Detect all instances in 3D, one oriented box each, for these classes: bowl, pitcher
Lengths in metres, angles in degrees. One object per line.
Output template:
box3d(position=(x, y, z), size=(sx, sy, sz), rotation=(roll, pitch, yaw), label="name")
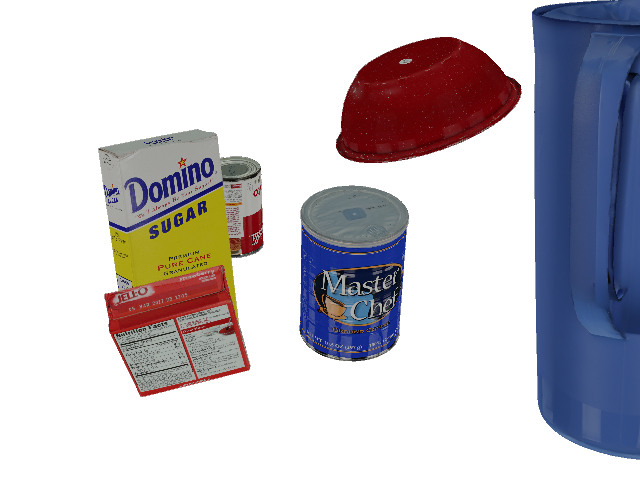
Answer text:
box3d(position=(0.081, -0.125, 0.885), size=(0.162, 0.055, 0.162), rotation=(-18, 24, 8), label="bowl")
box3d(position=(0.172, -0.007, 0.574), size=(0.149, 0.243, 0.145), rotation=(-5, 18, -14), label="pitcher")

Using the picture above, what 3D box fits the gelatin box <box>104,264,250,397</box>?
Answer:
box3d(position=(-0.086, 0.056, 0.654), size=(0.073, 0.030, 0.089), rotation=(-14, -35, -4), label="gelatin box")

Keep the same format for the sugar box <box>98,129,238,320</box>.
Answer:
box3d(position=(-0.123, 0.003, 0.884), size=(0.093, 0.176, 0.048), rotation=(-16, 21, -31), label="sugar box")

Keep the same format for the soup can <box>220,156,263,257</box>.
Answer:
box3d(position=(-0.102, -0.040, 1.255), size=(0.068, 0.102, 0.068), rotation=(0, 28, 0), label="soup can")

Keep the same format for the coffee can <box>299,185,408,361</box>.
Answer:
box3d(position=(0.031, 0.032, 1.044), size=(0.103, 0.140, 0.103), rotation=(1, 33, -1), label="coffee can")
